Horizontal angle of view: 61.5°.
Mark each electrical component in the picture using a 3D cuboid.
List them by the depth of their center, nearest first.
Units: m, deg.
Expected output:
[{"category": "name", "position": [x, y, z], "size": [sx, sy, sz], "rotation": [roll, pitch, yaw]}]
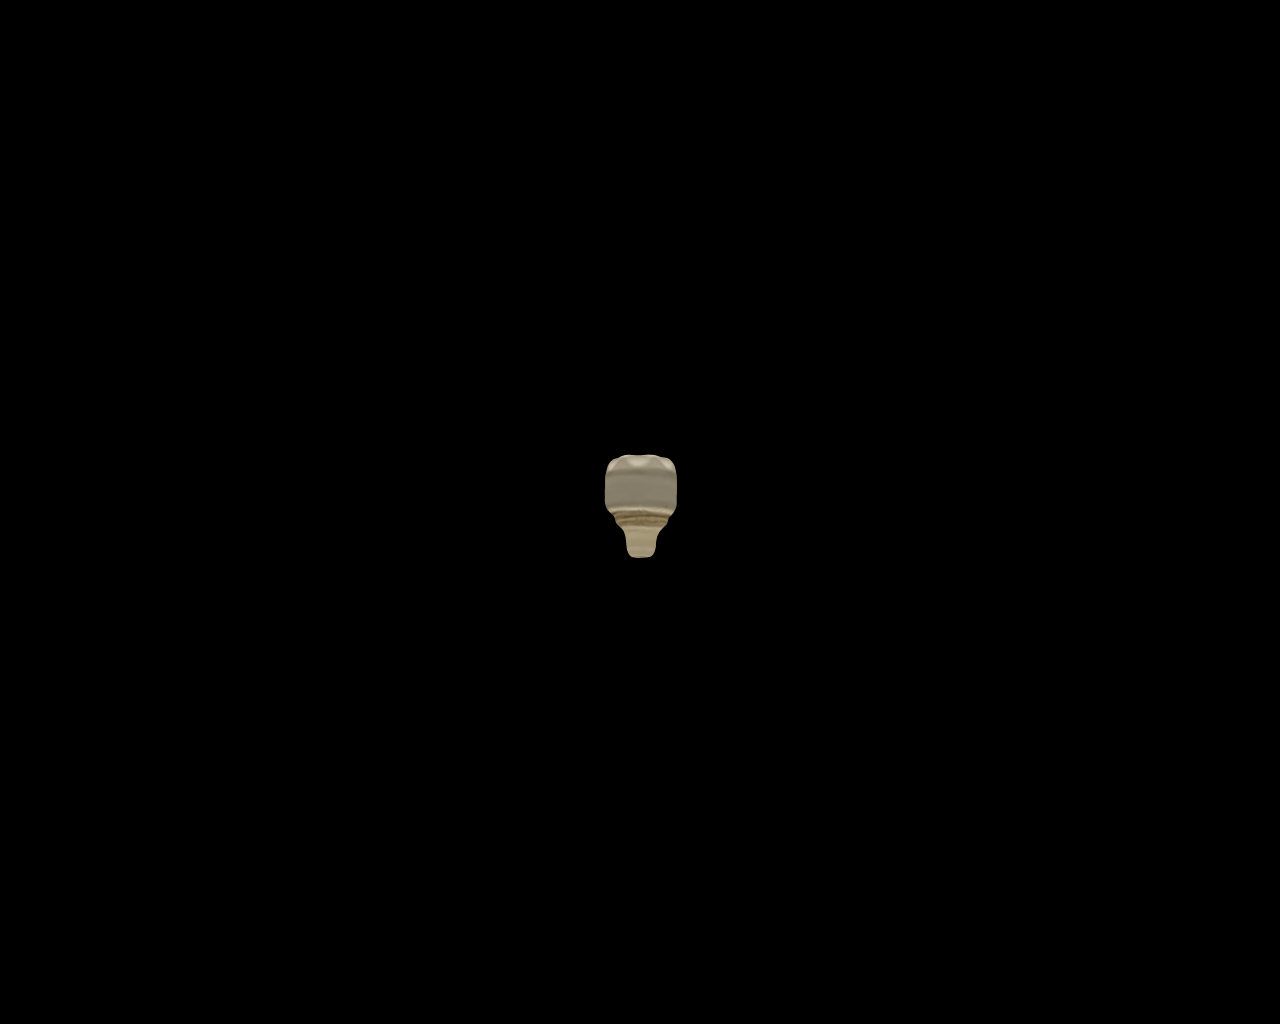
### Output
[{"category": "electrical component", "position": [0.001, -0.003, 0.650], "size": [0.043, 0.062, 0.043], "rotation": [0, -7, 0]}]
